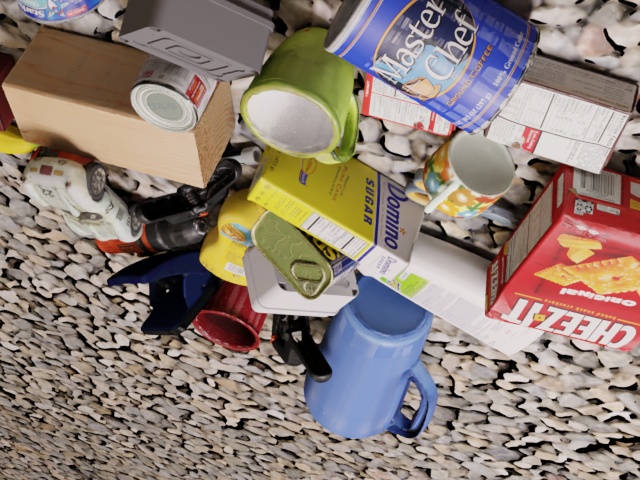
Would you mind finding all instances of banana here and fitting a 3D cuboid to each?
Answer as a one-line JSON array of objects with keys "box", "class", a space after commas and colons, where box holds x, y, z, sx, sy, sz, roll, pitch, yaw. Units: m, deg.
[{"box": [-0.410, -0.150, 1.248, 0.197, 0.037, 0.070, 28, 131, -11], "class": "banana"}]

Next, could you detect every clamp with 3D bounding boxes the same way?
[{"box": [-0.147, -0.042, 1.170, 0.171, 0.120, 0.039, 132, 117, -77], "class": "clamp"}, {"box": [-0.029, 0.116, 1.333, 0.036, 0.164, 0.210, -7, 161, -15], "class": "clamp"}]

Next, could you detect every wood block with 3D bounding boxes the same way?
[{"box": [-0.200, -0.136, 1.084, 0.206, 0.090, 0.091, 15, 148, 12], "class": "wood block"}]

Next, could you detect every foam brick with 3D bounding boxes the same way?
[{"box": [-0.366, -0.167, 1.175, 0.053, 0.051, 0.078, 18, 148, 8], "class": "foam brick"}]

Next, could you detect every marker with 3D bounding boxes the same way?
[{"box": [-0.116, -0.088, 1.171, 0.121, 0.020, 0.020, -3, 141, 35], "class": "marker"}]

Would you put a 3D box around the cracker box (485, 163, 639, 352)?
[{"box": [0.272, 0.024, 1.033, 0.164, 0.072, 0.214, 15, 148, -5], "class": "cracker box"}]

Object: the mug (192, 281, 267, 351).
[{"box": [-0.118, 0.082, 1.371, 0.117, 0.081, 0.093, 10, 147, 18], "class": "mug"}]

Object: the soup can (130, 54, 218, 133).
[{"box": [-0.126, -0.159, 0.991, 0.068, 0.102, 0.068, 15, 148, 10], "class": "soup can"}]

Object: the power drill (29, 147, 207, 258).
[{"box": [-0.246, -0.048, 1.275, 0.185, 0.057, 0.187, -7, 138, 40], "class": "power drill"}]

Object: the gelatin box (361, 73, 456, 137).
[{"box": [0.085, -0.136, 0.963, 0.089, 0.030, 0.073, 16, 147, 8], "class": "gelatin box"}]

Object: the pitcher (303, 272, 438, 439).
[{"box": [0.070, 0.143, 1.305, 0.149, 0.145, 0.243, 2, 147, -9], "class": "pitcher"}]

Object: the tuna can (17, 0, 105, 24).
[{"box": [-0.234, -0.235, 0.957, 0.086, 0.086, 0.034, 12, 146, 16], "class": "tuna can"}]

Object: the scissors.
[{"box": [0.170, -0.026, 1.089, 0.201, 0.016, 0.096, 25, 166, -25], "class": "scissors"}]

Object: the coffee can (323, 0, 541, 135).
[{"box": [0.088, -0.162, 0.852, 0.140, 0.102, 0.103, 29, 148, -11], "class": "coffee can"}]

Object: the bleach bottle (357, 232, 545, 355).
[{"box": [0.126, 0.036, 1.170, 0.250, 0.068, 0.103, 28, 148, -5], "class": "bleach bottle"}]

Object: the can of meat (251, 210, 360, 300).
[{"box": [-0.007, 0.001, 1.117, 0.102, 0.083, 0.058, 47, 130, 9], "class": "can of meat"}]

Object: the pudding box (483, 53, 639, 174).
[{"box": [0.206, -0.110, 0.921, 0.113, 0.039, 0.090, 17, 148, 5], "class": "pudding box"}]

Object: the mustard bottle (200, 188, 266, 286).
[{"box": [-0.072, -0.012, 1.221, 0.096, 0.058, 0.192, 20, 149, -9], "class": "mustard bottle"}]

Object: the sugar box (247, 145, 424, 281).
[{"box": [0.019, -0.041, 1.087, 0.176, 0.093, 0.048, 28, 141, -11], "class": "sugar box"}]
